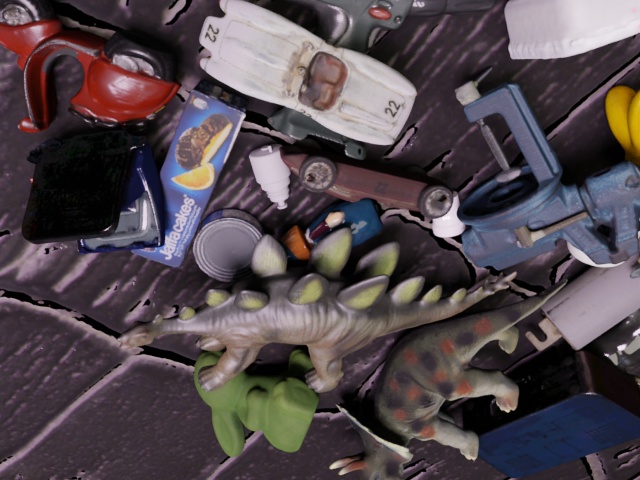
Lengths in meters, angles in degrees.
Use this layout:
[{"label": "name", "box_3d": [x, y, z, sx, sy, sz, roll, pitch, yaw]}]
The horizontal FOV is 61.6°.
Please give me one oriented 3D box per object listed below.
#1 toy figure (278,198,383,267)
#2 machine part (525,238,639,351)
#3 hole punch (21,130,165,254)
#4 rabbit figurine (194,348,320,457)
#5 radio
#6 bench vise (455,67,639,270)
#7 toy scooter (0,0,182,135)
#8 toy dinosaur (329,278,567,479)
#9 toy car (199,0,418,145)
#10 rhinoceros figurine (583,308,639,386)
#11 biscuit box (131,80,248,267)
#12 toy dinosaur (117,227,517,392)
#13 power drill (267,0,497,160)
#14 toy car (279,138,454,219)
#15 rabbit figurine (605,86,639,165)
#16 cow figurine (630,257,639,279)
[{"label": "toy figure", "box_3d": [0.000, 0.000, 0.644, 0.154, 0.058, 0.064, -25, 121, 8]}, {"label": "machine part", "box_3d": [0.381, 0.066, 0.704, 0.243, 0.079, 0.079, -42, 113, 14]}, {"label": "hole punch", "box_3d": [-0.221, -0.044, 0.547, 0.142, 0.116, 0.092, -5, 162, 19]}, {"label": "rabbit figurine", "box_3d": [-0.090, 0.207, 0.729, 0.170, 0.121, 0.159, 22, 121, 4]}, {"label": "radio", "box_3d": [0.321, 0.251, 0.759, 0.131, 0.073, 0.229, 34, 127, -19]}, {"label": "bench vise", "box_3d": [0.230, -0.071, 0.568, 0.224, 0.129, 0.240, -22, 108, 40]}, {"label": "toy scooter", "box_3d": [-0.238, -0.154, 0.534, 0.184, 0.075, 0.135, 19, 113, -11]}, {"label": "toy dinosaur", "box_3d": [0.148, 0.190, 0.729, 0.192, 0.131, 0.404, 18, 107, -15]}, {"label": "toy car", "box_3d": [-0.011, -0.150, 0.489, 0.202, 0.056, 0.073, 21, 110, -11]}, {"label": "rhinoceros figurine", "box_3d": [0.452, 0.116, 0.745, 0.112, 0.073, 0.190, 38, 109, -10]}, {"label": "biscuit box", "box_3d": [-0.145, -0.068, 0.593, 0.059, 0.063, 0.202, 22, 112, -14]}, {"label": "toy dinosaur", "box_3d": [0.014, 0.084, 0.628, 0.471, 0.105, 0.198, -1, 136, -25]}, {"label": "power drill", "box_3d": [0.044, -0.190, 0.541, 0.232, 0.086, 0.207, 13, 119, -10]}, {"label": "toy car", "box_3d": [0.051, -0.064, 0.592, 0.202, 0.089, 0.053, 10, 114, -18]}, {"label": "rabbit figurine", "box_3d": [0.397, -0.117, 0.583, 0.162, 0.122, 0.173, 29, 104, -8]}, {"label": "cow figurine", "box_3d": [0.407, 0.005, 0.574, 0.127, 0.085, 0.194, -23, 135, 15]}]
